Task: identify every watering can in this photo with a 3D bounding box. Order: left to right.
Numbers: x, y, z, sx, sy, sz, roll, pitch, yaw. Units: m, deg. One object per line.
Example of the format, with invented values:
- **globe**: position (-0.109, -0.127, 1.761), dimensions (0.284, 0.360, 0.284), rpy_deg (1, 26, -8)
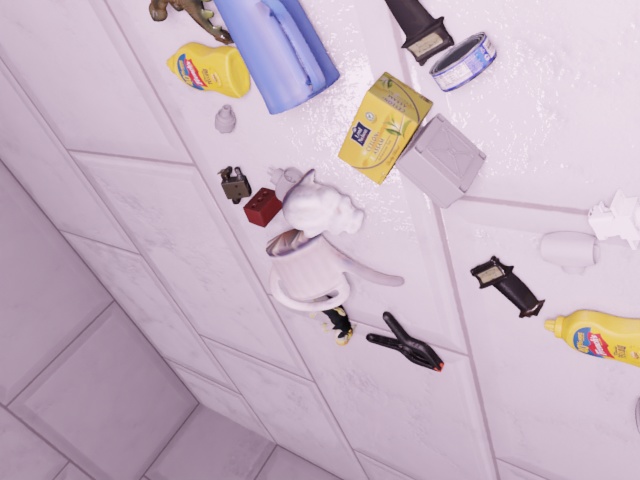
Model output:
- **watering can**: position (0.009, 0.062, 1.221), dimensions (0.345, 0.106, 0.222), rpy_deg (-18, 110, 29)

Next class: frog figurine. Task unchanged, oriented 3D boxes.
- **frog figurine**: position (0.003, -0.054, 1.072), dimensions (0.161, 0.124, 0.134), rpy_deg (43, 129, 15)
